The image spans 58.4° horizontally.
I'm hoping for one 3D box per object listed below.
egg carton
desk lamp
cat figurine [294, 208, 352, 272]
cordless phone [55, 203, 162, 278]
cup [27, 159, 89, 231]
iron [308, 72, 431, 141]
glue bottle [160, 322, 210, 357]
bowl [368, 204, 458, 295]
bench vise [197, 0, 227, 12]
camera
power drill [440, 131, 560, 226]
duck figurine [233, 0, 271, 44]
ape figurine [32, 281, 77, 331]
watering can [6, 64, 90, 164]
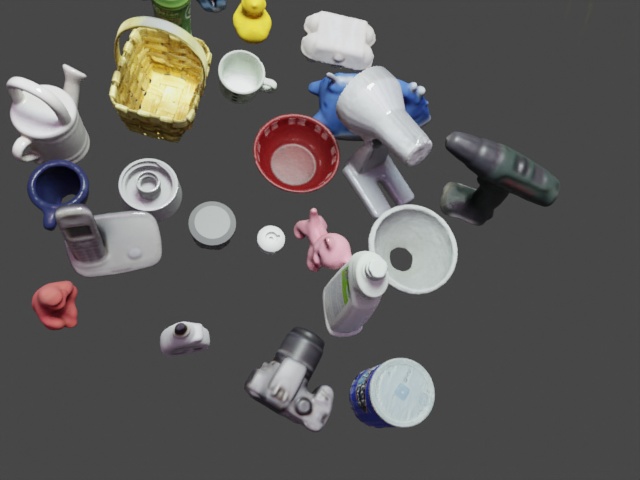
[{"bbox_3d":[0.038,-0.401,1.165,0.150,0.069,0.107,9,70,-8],"label":"egg carton"},{"bbox_3d":[0.114,-0.174,1.028,0.118,0.213,0.203,-29,80,-18],"label":"desk lamp"},{"bbox_3d":[0.009,0.004,0.999,0.067,0.117,0.128,-21,77,-17],"label":"cat figurine"},{"bbox_3d":[-0.330,-0.011,0.900,0.148,0.185,0.094,-12,75,-15],"label":"cordless phone"},{"bbox_3d":[-0.425,-0.061,0.945,0.092,0.095,0.118,7,71,-9],"label":"cup"},{"bbox_3d":[0.112,-0.272,1.099,0.258,0.141,0.118,0,72,-11],"label":"iron"},{"bbox_3d":[-0.209,0.147,0.878,0.078,0.173,0.037,-6,73,-13],"label":"glue bottle"},{"bbox_3d":[0.160,0.024,1.046,0.167,0.074,0.167,4,71,-10],"label":"bowl"},{"bbox_3d":[-0.248,-0.536,1.071,0.208,0.219,0.121,-18,76,-16],"label":"bench vise"},{"bbox_3d":[-0.032,0.220,0.929,0.143,0.100,0.137,30,69,0],"label":"camera"},{"bbox_3d":[0.302,-0.105,1.046,0.229,0.208,0.076,17,69,-5],"label":"power drill"},{"bbox_3d":[-0.133,-0.453,1.139,0.077,0.086,0.104,-2,72,-12],"label":"duck figurine"},{"bbox_3d":[-0.416,0.096,0.896,0.076,0.092,0.078,31,69,0],"label":"ape figurine"},{"bbox_3d":[-0.446,-0.210,0.937,0.101,0.194,0.173,7,71,-9],"label":"watering can"}]
